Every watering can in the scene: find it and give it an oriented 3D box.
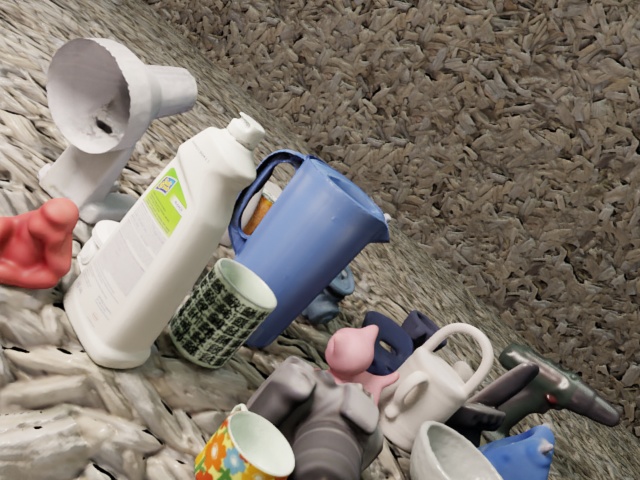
[{"bbox_3d":[0.168,0.202,0.830,0.101,0.194,0.173,43,13,10],"label":"watering can"}]

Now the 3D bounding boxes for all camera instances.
[{"bbox_3d":[0.001,0.196,0.576,0.143,0.100,0.137,40,13,-4],"label":"camera"}]

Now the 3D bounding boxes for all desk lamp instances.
[{"bbox_3d":[-0.249,-0.131,0.698,0.118,0.213,0.204,42,13,8],"label":"desk lamp"}]

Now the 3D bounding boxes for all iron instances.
[{"bbox_3d":[0.322,0.345,0.913,0.118,0.141,0.259,45,13,19],"label":"iron"}]

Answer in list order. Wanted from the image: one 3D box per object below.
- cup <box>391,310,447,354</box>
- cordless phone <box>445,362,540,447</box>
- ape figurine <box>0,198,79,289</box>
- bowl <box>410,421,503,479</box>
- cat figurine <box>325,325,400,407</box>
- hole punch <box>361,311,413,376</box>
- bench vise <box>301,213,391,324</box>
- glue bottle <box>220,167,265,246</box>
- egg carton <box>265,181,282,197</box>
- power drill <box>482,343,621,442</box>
[{"bbox_3d":[0.179,0.198,1.097,0.091,0.095,0.118,45,13,18],"label":"cup"},{"bbox_3d":[0.281,0.263,0.973,0.148,0.185,0.094,24,21,-52],"label":"cordless phone"},{"bbox_3d":[-0.255,-0.001,0.520,0.078,0.092,0.076,40,13,0],"label":"ape figurine"},{"bbox_3d":[0.170,0.316,0.720,0.168,0.074,0.167,38,13,-10],"label":"bowl"},{"bbox_3d":[0.049,0.170,0.767,0.128,0.117,0.067,37,13,-18],"label":"cat figurine"},{"bbox_3d":[0.100,0.185,0.922,0.109,0.091,0.101,37,13,-17],"label":"hole punch"},{"bbox_3d":[0.004,0.003,0.965,0.207,0.219,0.122,44,13,16],"label":"bench vise"},{"bbox_3d":[-0.126,-0.075,0.956,0.037,0.173,0.078,26,19,-47],"label":"glue bottle"},{"bbox_3d":[-0.124,-0.085,1.230,0.151,0.069,0.107,24,21,-52],"label":"egg carton"},{"bbox_3d":[0.412,0.322,1.097,0.229,0.208,0.076,46,14,21],"label":"power drill"}]
